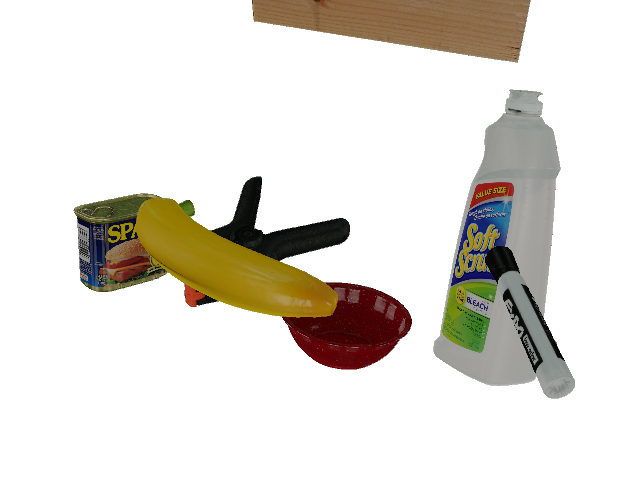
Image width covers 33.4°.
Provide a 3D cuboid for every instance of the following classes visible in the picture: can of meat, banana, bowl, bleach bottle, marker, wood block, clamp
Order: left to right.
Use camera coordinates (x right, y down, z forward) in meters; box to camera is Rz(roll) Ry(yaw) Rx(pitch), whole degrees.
[{"bbox_3d":[-0.213,0.002,1.155,0.101,0.084,0.058,-15,25,-40],"label":"can of meat"},{"bbox_3d":[-0.069,0.006,0.687,0.069,0.037,0.198,-16,30,-30],"label":"banana"},{"bbox_3d":[-0.070,-0.001,0.983,0.171,0.039,0.120,-29,44,-34],"label":"clamp"},{"bbox_3d":[0.029,0.111,1.307,0.162,0.055,0.162,5,25,-2],"label":"bowl"},{"bbox_3d":[0.057,-0.209,0.802,0.206,0.090,0.091,11,-31,7],"label":"wood block"},{"bbox_3d":[0.159,-0.006,0.936,0.068,0.251,0.103,-2,14,-27],"label":"bleach bottle"},{"bbox_3d":[0.125,0.045,0.651,0.020,0.020,0.121,0,40,-13],"label":"marker"}]
